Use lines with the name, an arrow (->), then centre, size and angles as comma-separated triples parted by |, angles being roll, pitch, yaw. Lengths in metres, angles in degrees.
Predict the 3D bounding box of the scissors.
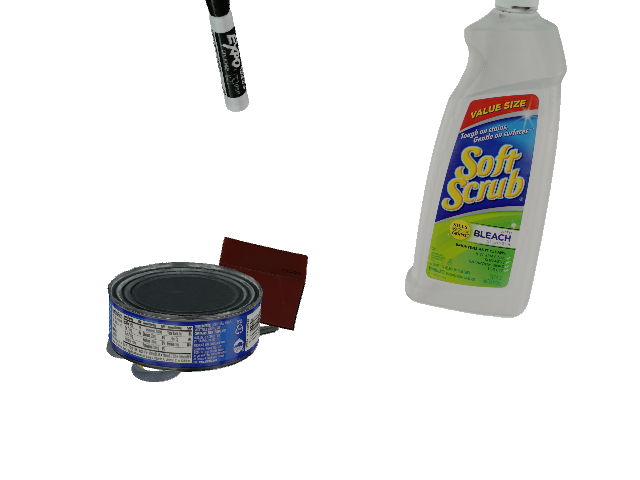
scissors -> -0.129, 0.120, 1.159 | 0.201, 0.016, 0.096 | 0, 27, -20

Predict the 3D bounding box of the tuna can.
tuna can -> -0.076, 0.042, 0.598 | 0.086, 0.034, 0.086 | 3, 18, -1

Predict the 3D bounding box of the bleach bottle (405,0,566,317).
bleach bottle -> 0.126, -0.070, 0.808 | 0.103, 0.251, 0.068 | 10, 23, 15

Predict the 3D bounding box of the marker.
marker -> -0.071, -0.148, 0.809 | 0.020, 0.020, 0.121 | 0, -40, 7

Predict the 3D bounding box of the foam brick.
foam brick -> -0.054, 0.038, 0.938 | 0.078, 0.051, 0.053 | 13, 26, -4
